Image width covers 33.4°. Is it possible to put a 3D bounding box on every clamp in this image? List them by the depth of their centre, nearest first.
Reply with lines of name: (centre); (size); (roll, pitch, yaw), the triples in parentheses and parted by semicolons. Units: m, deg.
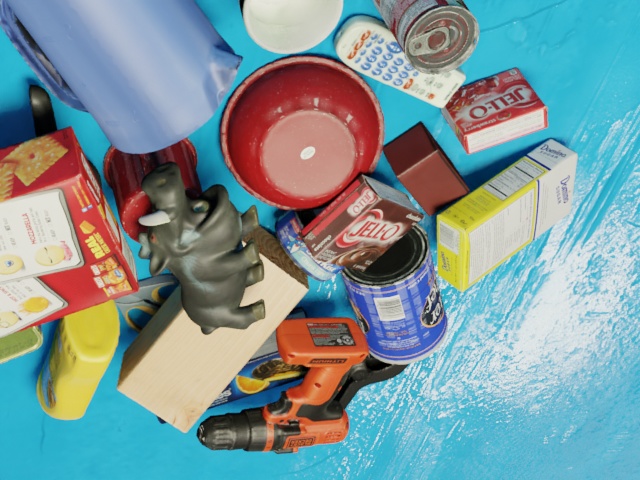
clamp: (-0.269, -0.063, 0.991); (0.120, 0.039, 0.171); (-16, 135, 13)
clamp: (0.044, 0.162, 1.320); (0.210, 0.036, 0.164); (-25, 135, 3)

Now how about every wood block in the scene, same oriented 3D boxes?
wood block: (-0.112, 0.085, 1.114); (0.090, 0.090, 0.206); (36, 104, -17)

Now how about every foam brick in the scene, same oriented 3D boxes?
foam brick: (0.110, -0.074, 1.113); (0.051, 0.053, 0.078); (-34, 133, 11)

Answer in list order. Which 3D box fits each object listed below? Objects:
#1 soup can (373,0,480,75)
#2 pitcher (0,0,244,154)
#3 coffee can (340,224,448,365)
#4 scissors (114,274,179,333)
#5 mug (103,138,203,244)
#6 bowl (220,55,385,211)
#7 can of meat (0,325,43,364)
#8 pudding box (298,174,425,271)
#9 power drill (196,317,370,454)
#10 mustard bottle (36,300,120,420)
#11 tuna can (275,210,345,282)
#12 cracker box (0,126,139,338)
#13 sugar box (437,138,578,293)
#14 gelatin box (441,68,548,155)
soup can: (0.091, -0.203, 0.949); (0.068, 0.102, 0.068); (-11, 134, -12)
pitcher: (-0.187, -0.192, 0.849); (0.149, 0.145, 0.242); (-38, 131, -2)
coffee can: (0.082, 0.057, 1.189); (0.103, 0.103, 0.140); (-21, 135, -2)
scissors: (-0.209, 0.044, 1.128); (0.096, 0.016, 0.201); (-35, 134, 12)
mug: (-0.156, -0.056, 1.007); (0.093, 0.081, 0.117); (-14, 135, -8)
bowl: (-0.014, -0.090, 1.016); (0.162, 0.055, 0.162); (-3, 117, -5)
can of meat: (-0.330, 0.078, 1.065); (0.102, 0.084, 0.057); (-22, 136, 0)
pudding box: (0.042, -0.015, 1.060); (0.090, 0.039, 0.113); (-42, 158, 17)
power drill: (-0.035, 0.168, 1.198); (0.184, 0.057, 0.188); (-1, 135, -25)
mustard bottle: (-0.262, 0.136, 1.131); (0.058, 0.096, 0.192); (5, 141, -25)
tuna can: (-0.007, 0.001, 1.115); (0.034, 0.086, 0.086); (-40, 133, 19)
cracker box: (-0.285, 0.007, 0.929); (0.213, 0.072, 0.164); (-18, 140, -2)
sugar box: (0.202, -0.028, 1.152); (0.176, 0.048, 0.093); (-35, 141, -26)
gelatin box: (0.173, -0.130, 1.069); (0.089, 0.073, 0.030); (-20, 135, -2)
